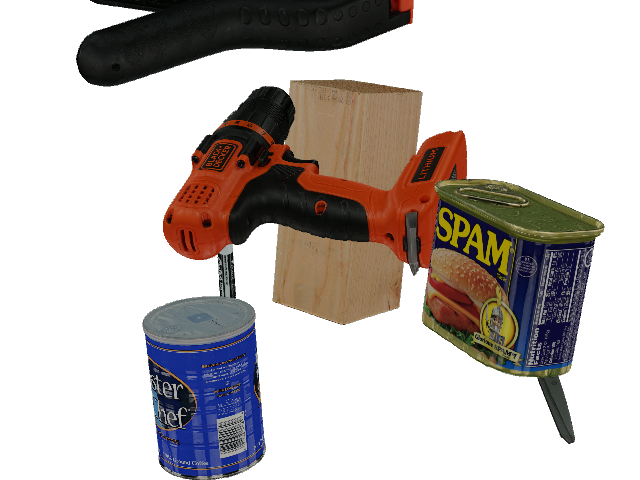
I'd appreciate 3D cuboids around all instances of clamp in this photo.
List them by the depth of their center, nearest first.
[{"bbox_3d":[-0.038,-0.108,0.507,0.171,0.039,0.120,-3,40,0],"label":"clamp"}]

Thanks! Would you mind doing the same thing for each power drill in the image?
[{"bbox_3d":[0.004,-0.047,0.745,0.188,0.057,0.184,6,41,18],"label":"power drill"}]

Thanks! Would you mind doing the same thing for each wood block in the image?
[{"bbox_3d":[0.023,-0.040,0.981,0.090,0.206,0.090,16,17,36],"label":"wood block"}]

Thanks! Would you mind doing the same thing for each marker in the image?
[{"bbox_3d":[-0.106,0.027,1.201,0.020,0.121,0.020,0,32,0],"label":"marker"}]

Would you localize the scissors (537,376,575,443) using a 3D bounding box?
[{"bbox_3d":[0.145,0.068,0.829,0.096,0.201,0.016,3,-43,7],"label":"scissors"}]

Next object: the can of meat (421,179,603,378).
[{"bbox_3d":[0.102,0.019,0.592,0.057,0.084,0.102,-3,20,-28],"label":"can of meat"}]

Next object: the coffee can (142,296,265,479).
[{"bbox_3d":[-0.106,0.135,0.990,0.103,0.140,0.103,-3,18,1],"label":"coffee can"}]
